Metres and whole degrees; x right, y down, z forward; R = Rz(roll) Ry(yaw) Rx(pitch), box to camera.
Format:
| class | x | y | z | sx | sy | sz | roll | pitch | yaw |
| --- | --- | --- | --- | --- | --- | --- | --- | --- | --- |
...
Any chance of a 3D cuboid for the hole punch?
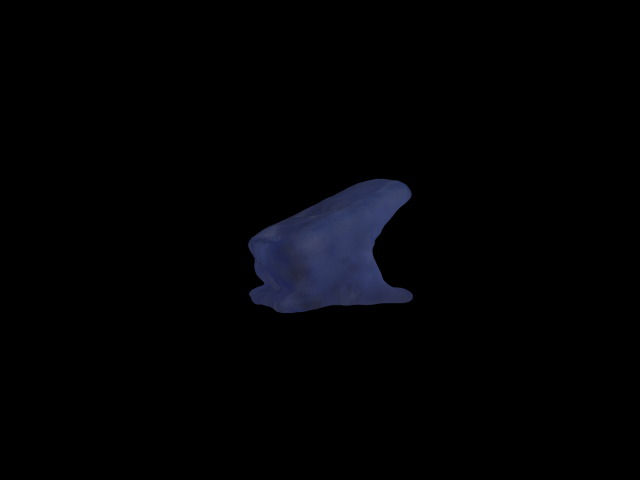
| class | x | y | z | sx | sy | sz | roll | pitch | yaw |
| --- | --- | --- | --- | --- | --- | --- | --- | --- | --- |
| hole punch | 0.004 | 0.001 | 0.400 | 0.101 | 0.091 | 0.108 | 0 | 0 | -25 |
